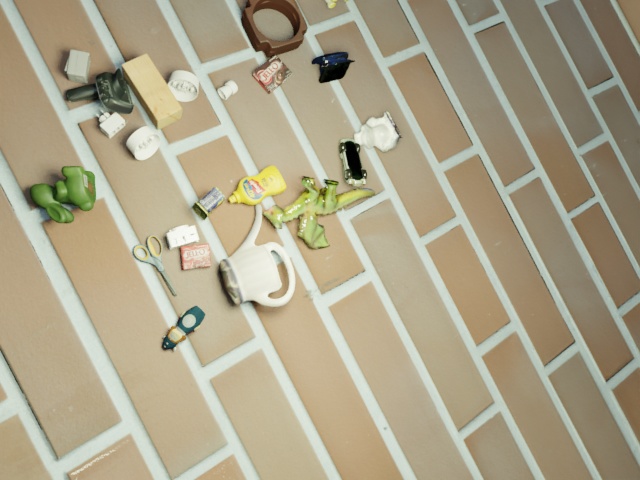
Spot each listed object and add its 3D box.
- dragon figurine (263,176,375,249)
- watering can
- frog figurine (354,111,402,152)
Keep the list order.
[{"bbox_3d":[0.005,-0.089,1.765,0.409,0.123,0.242,8,96,-27],"label":"dragon figurine"},{"bbox_3d":[-0.217,0.063,1.648,0.226,0.102,0.352,-19,72,-18],"label":"watering can"},{"bbox_3d":[0.209,-0.382,1.888,0.158,0.124,0.136,-28,101,15],"label":"frog figurine"}]
